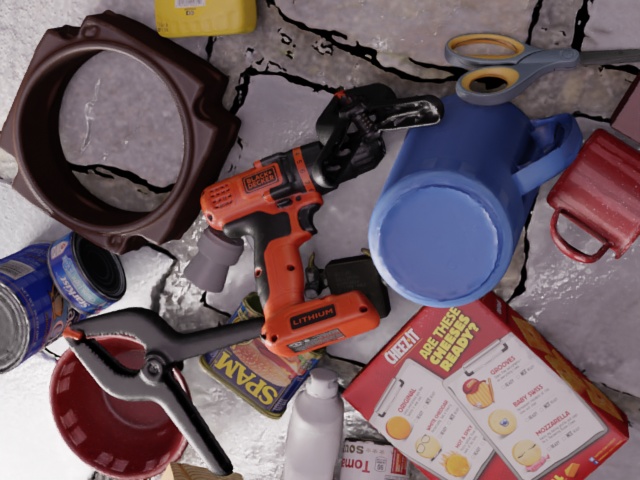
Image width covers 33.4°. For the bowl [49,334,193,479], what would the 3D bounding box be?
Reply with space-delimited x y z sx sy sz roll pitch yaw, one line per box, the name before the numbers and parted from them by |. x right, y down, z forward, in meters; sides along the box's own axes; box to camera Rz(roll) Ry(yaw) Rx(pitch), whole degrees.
bowl | -0.198 0.165 1.111 0.162 0.055 0.162 3 103 14

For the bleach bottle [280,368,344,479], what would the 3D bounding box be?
bleach bottle | -0.014 0.248 1.052 0.068 0.102 0.251 9 109 2

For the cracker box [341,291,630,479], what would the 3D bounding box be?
cracker box | 0.155 0.156 1.008 0.214 0.072 0.164 43 108 3

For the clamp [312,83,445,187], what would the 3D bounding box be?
clamp | 0.046 -0.106 0.928 0.120 0.171 0.039 -23 115 8

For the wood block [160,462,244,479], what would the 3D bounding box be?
wood block | -0.152 0.341 1.101 0.090 0.091 0.206 17 115 -31

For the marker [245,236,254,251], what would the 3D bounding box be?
marker | -0.054 0.015 1.058 0.020 0.020 0.121 -26 95 19

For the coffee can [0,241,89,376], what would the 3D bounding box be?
coffee can | -0.303 0.066 1.072 0.103 0.140 0.103 3 104 14

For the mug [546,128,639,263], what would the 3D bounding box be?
mug | 0.245 -0.034 0.926 0.081 0.093 0.117 36 82 10

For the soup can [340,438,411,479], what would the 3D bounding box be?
soup can | 0.051 0.248 1.039 0.068 0.068 0.102 5 77 14

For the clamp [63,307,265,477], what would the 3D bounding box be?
clamp | -0.153 0.133 1.040 0.210 0.036 0.164 13 98 11

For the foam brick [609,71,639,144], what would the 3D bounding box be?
foam brick | 0.296 -0.103 0.920 0.078 0.053 0.051 31 108 6

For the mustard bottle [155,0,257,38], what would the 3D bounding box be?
mustard bottle | -0.111 -0.285 0.984 0.096 0.058 0.192 3 103 27

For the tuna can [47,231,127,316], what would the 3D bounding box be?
tuna can | -0.233 0.031 1.074 0.034 0.086 0.086 -29 94 17

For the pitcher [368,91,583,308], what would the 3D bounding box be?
pitcher | 0.123 -0.040 0.880 0.145 0.242 0.149 22 113 6

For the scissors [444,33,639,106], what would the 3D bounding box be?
scissors | 0.204 -0.145 0.925 0.202 0.096 0.016 10 142 14

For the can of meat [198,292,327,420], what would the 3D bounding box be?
can of meat | -0.055 0.114 1.062 0.102 0.057 0.084 36 106 4

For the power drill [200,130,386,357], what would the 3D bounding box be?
power drill | -0.006 0.001 0.985 0.184 0.057 0.188 -21 66 10
